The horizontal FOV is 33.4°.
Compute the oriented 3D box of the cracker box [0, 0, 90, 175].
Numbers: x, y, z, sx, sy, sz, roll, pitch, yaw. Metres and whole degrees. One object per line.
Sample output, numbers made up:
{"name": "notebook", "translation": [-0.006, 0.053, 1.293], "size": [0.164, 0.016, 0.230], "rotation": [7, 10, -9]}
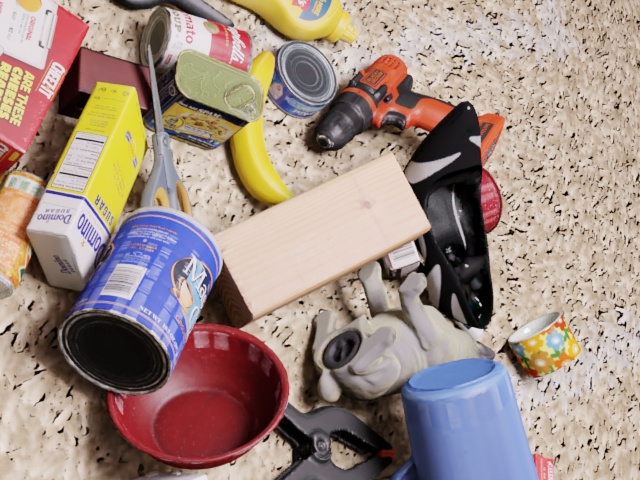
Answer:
{"name": "cracker box", "translation": [-0.338, -0.181, 0.955], "size": [0.213, 0.072, 0.164], "rotation": [33, 54, -23]}

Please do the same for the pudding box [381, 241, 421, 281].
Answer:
{"name": "pudding box", "translation": [0.077, -0.017, 1.191], "size": [0.039, 0.090, 0.113], "rotation": [-17, 80, 1]}

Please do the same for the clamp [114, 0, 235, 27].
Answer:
{"name": "clamp", "translation": [-0.166, -0.275, 1.140], "size": [0.171, 0.039, 0.120], "rotation": [-12, 89, -22]}

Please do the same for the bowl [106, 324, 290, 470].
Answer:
{"name": "bowl", "translation": [-0.108, 0.151, 0.959], "size": [0.162, 0.055, 0.162], "rotation": [1, 41, -1]}

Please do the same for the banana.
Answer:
{"name": "banana", "translation": [-0.066, -0.116, 1.156], "size": [0.069, 0.037, 0.198], "rotation": [-3, 70, -28]}

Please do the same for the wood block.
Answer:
{"name": "wood block", "translation": [-0.007, 0.001, 1.068], "size": [0.205, 0.090, 0.091], "rotation": [-26, 86, -19]}

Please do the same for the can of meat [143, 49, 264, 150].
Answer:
{"name": "can of meat", "translation": [-0.122, -0.140, 1.095], "size": [0.102, 0.084, 0.057], "rotation": [19, 59, -31]}

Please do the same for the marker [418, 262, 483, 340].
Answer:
{"name": "marker", "translation": [0.146, 0.070, 1.251], "size": [0.121, 0.020, 0.020], "rotation": [47, 49, -11]}

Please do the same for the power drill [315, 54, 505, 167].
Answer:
{"name": "power drill", "translation": [0.106, -0.131, 1.237], "size": [0.188, 0.057, 0.184], "rotation": [29, 49, 13]}

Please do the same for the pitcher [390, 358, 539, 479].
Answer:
{"name": "pitcher", "translation": [0.146, 0.249, 1.057], "size": [0.148, 0.145, 0.243], "rotation": [-22, 101, -45]}

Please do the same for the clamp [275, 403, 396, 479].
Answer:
{"name": "clamp", "translation": [-0.014, 0.198, 1.053], "size": [0.209, 0.036, 0.164], "rotation": [5, 65, -39]}

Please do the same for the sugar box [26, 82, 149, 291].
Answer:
{"name": "sugar box", "translation": [-0.208, -0.050, 0.978], "size": [0.048, 0.093, 0.176], "rotation": [8, 57, 7]}

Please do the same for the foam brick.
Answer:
{"name": "foam brick", "translation": [-0.211, -0.147, 1.050], "size": [0.078, 0.053, 0.051], "rotation": [12, 63, -32]}

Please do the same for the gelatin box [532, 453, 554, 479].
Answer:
{"name": "gelatin box", "translation": [0.215, 0.278, 1.159], "size": [0.030, 0.089, 0.073], "rotation": [22, 57, -28]}

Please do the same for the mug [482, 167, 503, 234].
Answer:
{"name": "mug", "translation": [0.157, -0.027, 1.266], "size": [0.081, 0.093, 0.117], "rotation": [-21, 108, -37]}

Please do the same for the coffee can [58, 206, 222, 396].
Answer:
{"name": "coffee can", "translation": [-0.156, 0.052, 0.949], "size": [0.102, 0.103, 0.140], "rotation": [40, 40, -17]}

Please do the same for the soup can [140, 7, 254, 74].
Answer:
{"name": "soup can", "translation": [-0.130, -0.201, 1.129], "size": [0.102, 0.069, 0.068], "rotation": [11, 63, -34]}

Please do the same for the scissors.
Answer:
{"name": "scissors", "translation": [-0.159, -0.082, 1.024], "size": [0.096, 0.016, 0.202], "rotation": [-48, 128, -64]}

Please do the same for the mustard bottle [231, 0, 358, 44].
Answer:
{"name": "mustard bottle", "translation": [-0.035, -0.288, 1.250], "size": [0.191, 0.058, 0.096], "rotation": [30, 55, -24]}

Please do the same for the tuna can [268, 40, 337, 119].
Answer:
{"name": "tuna can", "translation": [-0.023, -0.185, 1.228], "size": [0.086, 0.034, 0.086], "rotation": [17, 60, -31]}
